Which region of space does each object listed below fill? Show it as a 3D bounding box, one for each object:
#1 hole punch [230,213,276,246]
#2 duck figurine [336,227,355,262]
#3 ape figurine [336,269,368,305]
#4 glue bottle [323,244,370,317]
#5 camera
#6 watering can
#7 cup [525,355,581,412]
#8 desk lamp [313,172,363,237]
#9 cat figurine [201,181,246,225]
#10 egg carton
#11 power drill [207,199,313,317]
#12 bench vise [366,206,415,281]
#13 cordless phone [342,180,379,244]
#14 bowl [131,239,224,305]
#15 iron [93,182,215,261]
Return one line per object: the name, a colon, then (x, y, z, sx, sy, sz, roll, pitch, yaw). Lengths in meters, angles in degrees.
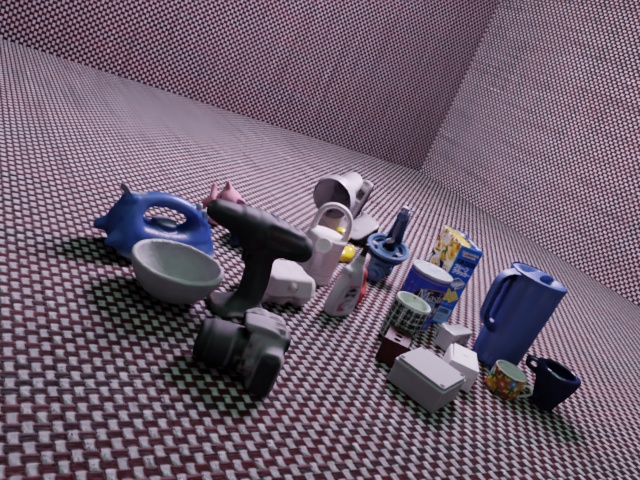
hole punch: (-0.165, -0.029, 1.410, 0.101, 0.091, 0.108, 20, 18, -11)
duck figurine: (0.057, 0.008, 1.593, 0.105, 0.086, 0.077, 14, 20, -28)
ape figurine: (0.080, 0.103, 1.329, 0.076, 0.092, 0.077, 7, 23, -42)
glue bottle: (0.068, 0.084, 1.233, 0.037, 0.173, 0.078, 35, 21, 34)
camera: (-0.122, 0.155, 0.903, 0.137, 0.101, 0.143, 19, 18, -13)
watering can: (0.015, 0.006, 1.362, 0.101, 0.194, 0.172, 17, 18, -20)
cup: (0.482, 0.310, 1.228, 0.117, 0.095, 0.092, 31, 19, 24)
desk lamp: (0.048, -0.096, 1.674, 0.117, 0.213, 0.204, 28, 18, 14)
cat figurine: (-0.249, -0.101, 1.470, 0.067, 0.118, 0.127, 5, 25, -46)
egg carton: (-0.085, 0.089, 1.198, 0.151, 0.069, 0.107, 9, 22, -38)
power drill: (-0.130, 0.039, 1.055, 0.230, 0.208, 0.075, 10, 22, -37)
bench vise: (0.193, -0.006, 1.585, 0.121, 0.220, 0.207, 22, 17, -5)
cordless phone: (0.136, -0.088, 1.814, 0.094, 0.185, 0.147, 7, 24, -42)
bowl: (-0.262, 0.067, 1.026, 0.167, 0.075, 0.167, 21, 17, -7)
iron: (-0.306, -0.033, 1.153, 0.259, 0.141, 0.118, 7, 23, -42)
